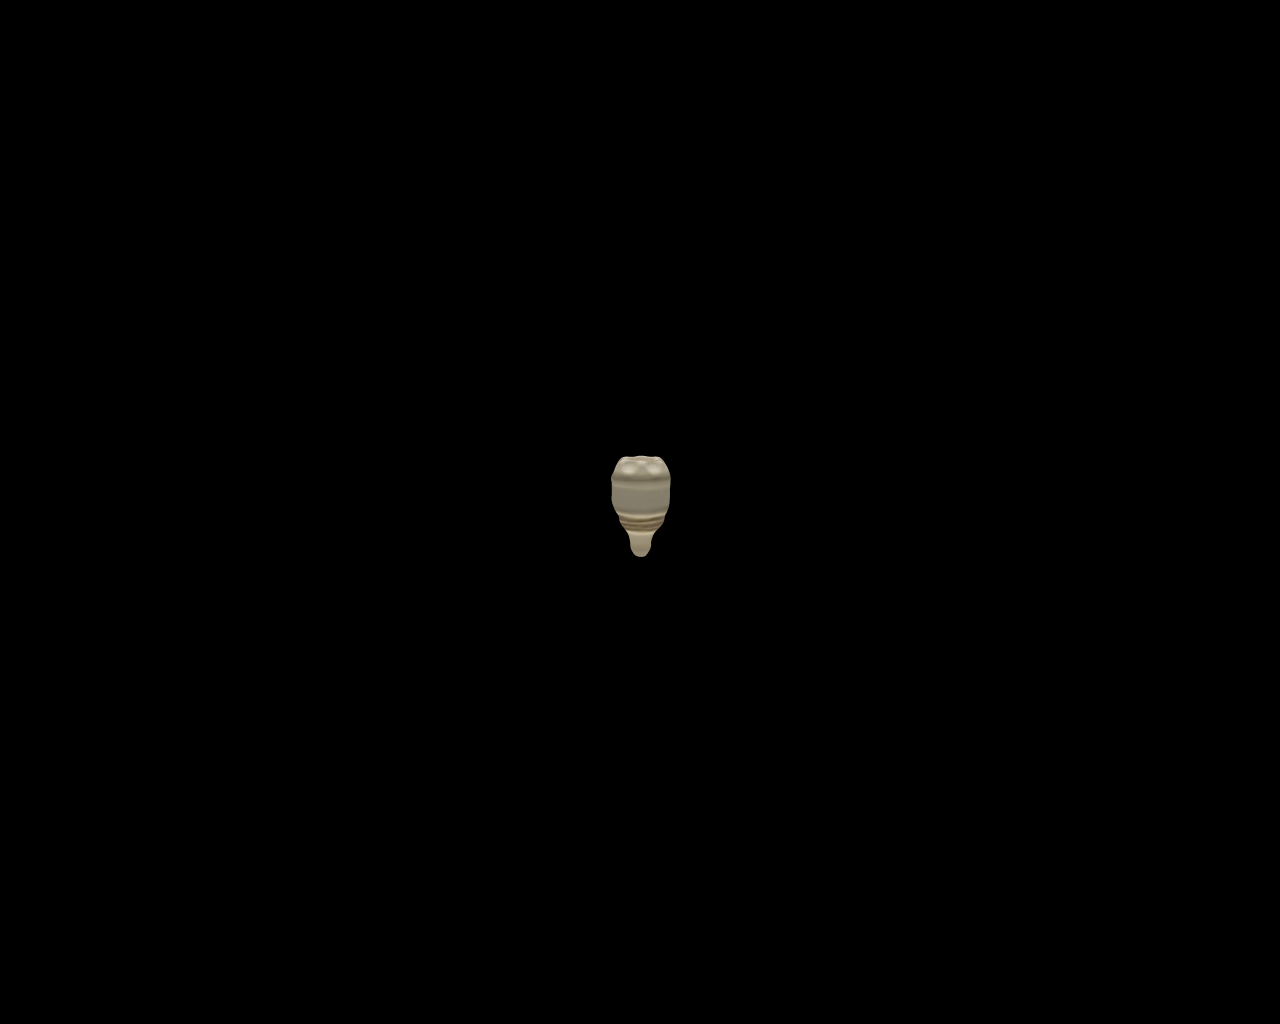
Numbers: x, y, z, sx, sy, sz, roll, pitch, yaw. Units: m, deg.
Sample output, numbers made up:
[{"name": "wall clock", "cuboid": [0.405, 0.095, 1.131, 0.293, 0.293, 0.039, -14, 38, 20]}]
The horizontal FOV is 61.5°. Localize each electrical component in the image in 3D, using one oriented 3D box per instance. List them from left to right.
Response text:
[{"name": "electrical component", "cuboid": [0.001, -0.003, 0.650, 0.035, 0.061, 0.035, 0, 9, 0]}]
